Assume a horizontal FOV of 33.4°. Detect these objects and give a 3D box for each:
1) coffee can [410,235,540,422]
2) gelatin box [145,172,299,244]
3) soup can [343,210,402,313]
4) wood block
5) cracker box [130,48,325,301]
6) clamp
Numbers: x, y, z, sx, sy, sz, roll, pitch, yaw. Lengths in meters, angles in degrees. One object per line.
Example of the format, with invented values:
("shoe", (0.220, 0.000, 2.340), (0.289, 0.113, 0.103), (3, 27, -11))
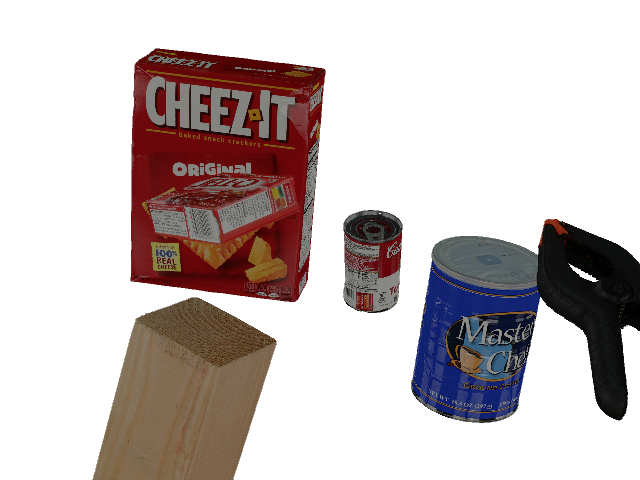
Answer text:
("coffee can", (0.143, 0.079, 0.975), (0.103, 0.140, 0.103), (6, 23, -3))
("gelatin box", (-0.071, -0.025, 0.766), (0.073, 0.030, 0.089), (-24, 20, -36))
("soup can", (0.060, 0.025, 1.245), (0.068, 0.102, 0.068), (0, 32, 0))
("wood block", (-0.122, 0.165, 0.905), (0.090, 0.206, 0.090), (26, 21, 22))
("cracker box", (-0.088, -0.057, 0.985), (0.164, 0.214, 0.072), (8, 23, 7))
("clamp", (0.214, 0.047, 0.741), (0.120, 0.039, 0.171), (-3, 45, -19))
